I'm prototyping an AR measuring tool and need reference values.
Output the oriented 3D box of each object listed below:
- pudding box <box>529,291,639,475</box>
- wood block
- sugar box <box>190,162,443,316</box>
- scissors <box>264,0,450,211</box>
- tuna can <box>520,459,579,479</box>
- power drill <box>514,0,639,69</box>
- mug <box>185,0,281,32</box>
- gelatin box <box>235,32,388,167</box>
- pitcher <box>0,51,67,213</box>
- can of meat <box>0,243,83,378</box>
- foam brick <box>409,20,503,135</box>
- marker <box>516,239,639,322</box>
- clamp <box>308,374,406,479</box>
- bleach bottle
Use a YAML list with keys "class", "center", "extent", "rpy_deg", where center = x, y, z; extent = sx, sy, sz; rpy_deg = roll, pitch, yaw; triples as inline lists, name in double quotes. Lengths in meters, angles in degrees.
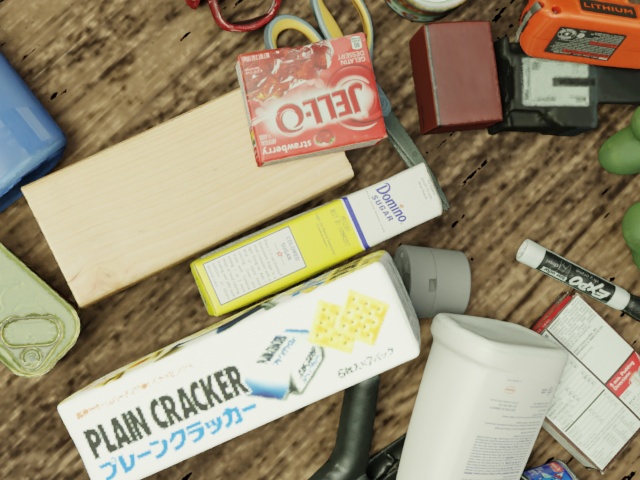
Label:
- class: "pudding box"
  center: [0.201, 0.109, 0.819]
  extent: [0.113, 0.039, 0.090]
  rpy_deg: [44, 84, -2]
- class: "wood block"
  center: [-0.091, -0.037, 0.756]
  extent: [0.206, 0.090, 0.091]
  rpy_deg: [-26, 91, -8]
- class: "sugar box"
  center: [-0.005, 0.001, 0.765]
  extent: [0.176, 0.093, 0.048]
  rpy_deg: [-22, 91, -9]
- class: "scissors"
  center: [0.024, -0.102, 0.809]
  extent: [0.096, 0.016, 0.202]
  rpy_deg: [-21, 91, -19]
- class: "tuna can"
  center: [0.175, 0.208, 0.786]
  extent: [0.033, 0.086, 0.086]
  rpy_deg: [-16, 90, -8]
- class: "power drill"
  center: [0.215, -0.223, 0.804]
  extent: [0.184, 0.057, 0.187]
  rpy_deg: [4, 66, -6]
- class: "mug"
  center: [-0.061, -0.210, 0.772]
  extent: [0.081, 0.093, 0.117]
  rpy_deg: [-16, 102, -14]
- class: "gelatin box"
  center: [-0.006, -0.093, 0.710]
  extent: [0.089, 0.030, 0.073]
  rpy_deg: [-11, 88, -9]
- class: "pitcher"
  center: [-0.294, -0.116, 0.710]
  extent: [0.149, 0.145, 0.243]
  rpy_deg: [-39, 97, 13]
- class: "can of meat"
  center: [-0.213, 0.045, 0.737]
  extent: [0.102, 0.084, 0.057]
  rpy_deg: [42, 82, -4]
- class: "foam brick"
  center: [0.102, -0.122, 0.808]
  extent: [0.051, 0.053, 0.078]
  rpy_deg: [-7, 89, -8]
- class: "marker"
  center: [0.210, 0.034, 0.833]
  extent: [0.121, 0.020, 0.020]
  rpy_deg: [27, 84, -6]
- class: "clamp"
  center: [0.036, 0.176, 0.782]
  extent: [0.120, 0.039, 0.171]
  rpy_deg: [23, 98, -33]
- class: "bleach bottle"
  center: [0.091, 0.181, 0.762]
  extent: [0.102, 0.068, 0.251]
  rpy_deg: [10, 103, -37]
